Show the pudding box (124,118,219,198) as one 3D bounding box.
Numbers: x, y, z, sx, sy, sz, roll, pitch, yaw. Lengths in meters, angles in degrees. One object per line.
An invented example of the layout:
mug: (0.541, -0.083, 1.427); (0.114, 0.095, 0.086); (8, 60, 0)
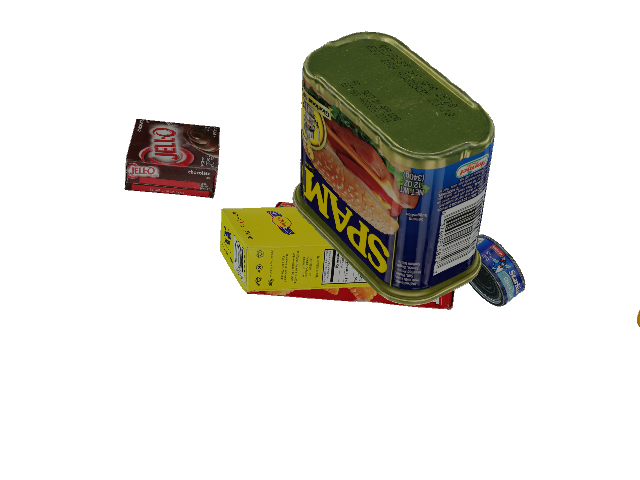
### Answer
pudding box: (-0.150, -0.085, 1.089); (0.090, 0.039, 0.113); (6, 25, -7)

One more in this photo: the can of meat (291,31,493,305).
can of meat: (0.032, -0.035, 0.491); (0.057, 0.084, 0.102); (-24, 49, -25)

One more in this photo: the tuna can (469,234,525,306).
tuna can: (0.204, 0.037, 1.284); (0.033, 0.086, 0.086); (-37, 10, -15)

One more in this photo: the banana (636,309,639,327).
banana: (0.300, 0.029, 0.696); (0.198, 0.037, 0.069); (-2, 33, 1)

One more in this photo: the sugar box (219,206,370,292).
sugar box: (0.013, 0.003, 0.878); (0.176, 0.048, 0.093); (-5, 23, -17)

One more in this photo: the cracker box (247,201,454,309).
cracker box: (0.041, 0.015, 1.149); (0.214, 0.072, 0.164); (5, 15, 8)
